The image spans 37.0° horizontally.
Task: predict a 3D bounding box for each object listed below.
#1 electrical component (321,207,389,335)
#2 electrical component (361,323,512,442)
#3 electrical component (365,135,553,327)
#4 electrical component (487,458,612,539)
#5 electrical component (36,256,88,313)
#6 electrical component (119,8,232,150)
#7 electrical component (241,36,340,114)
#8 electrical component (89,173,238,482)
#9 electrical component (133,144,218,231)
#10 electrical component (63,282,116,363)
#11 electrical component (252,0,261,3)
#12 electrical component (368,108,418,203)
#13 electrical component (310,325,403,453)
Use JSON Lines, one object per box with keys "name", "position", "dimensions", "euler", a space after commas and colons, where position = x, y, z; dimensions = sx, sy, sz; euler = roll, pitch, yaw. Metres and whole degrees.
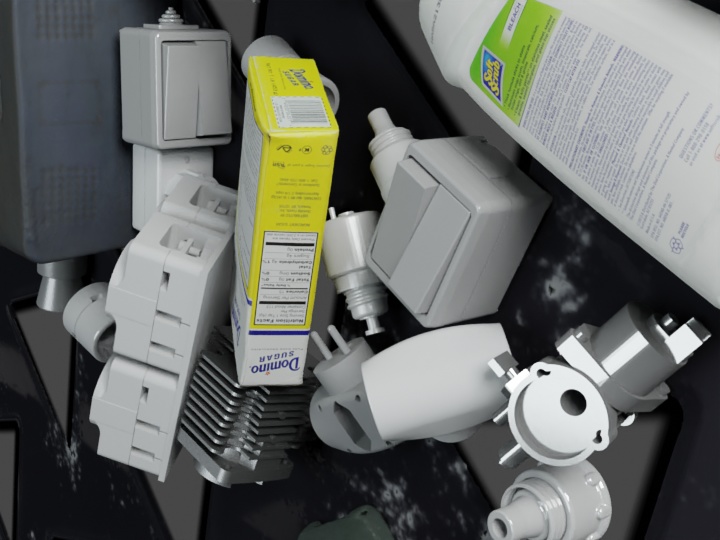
{"name": "electrical component", "position": [0.000, 0.000, 0.645], "dimensions": [0.040, 0.040, 0.078], "euler": [-20, 82, 51]}
{"name": "electrical component", "position": [0.047, 0.069, 0.583], "dimensions": [0.079, 0.077, 0.043], "euler": [68, -173, -56]}
{"name": "electrical component", "position": [0.045, -0.015, 0.569], "dimensions": [0.061, 0.061, 0.096], "euler": [48, 132, 34]}
{"name": "electrical component", "position": [0.092, 0.121, 0.540], "dimensions": [0.048, 0.062, 0.048], "euler": [15, 109, 49]}
{"name": "electrical component", "position": [-0.272, 0.006, 0.982], "dimensions": [0.045, 0.045, 0.055], "euler": [28, 119, 45]}
{"name": "electrical component", "position": [-0.127, -0.135, 0.756], "dimensions": [0.061, 0.062, 0.096], "euler": [18, 112, 48]}
{"name": "electrical component", "position": [-0.047, -0.118, 0.678], "dimensions": [0.065, 0.044, 0.044], "euler": [52, 134, 37]}
{"name": "electrical component", "position": [-0.132, 0.039, 0.748], "dimensions": [0.060, 0.105, 0.186], "euler": [19, 124, 2]}
{"name": "electrical component", "position": [-0.127, -0.056, 0.785], "dimensions": [0.077, 0.047, 0.065], "euler": [23, 115, 45]}
{"name": "electrical component", "position": [-0.217, 0.046, 0.915], "dimensions": [0.047, 0.055, 0.055], "euler": [40, 127, 34]}
{"name": "electrical component", "position": [-0.119, -0.277, 0.715], "dimensions": [0.186, 0.060, 0.105], "euler": [54, 135, 29]}
{"name": "electrical component", "position": [0.021, -0.064, 0.609], "dimensions": [0.035, 0.035, 0.061], "euler": [-46, 60, 46]}
{"name": "electrical component", "position": [-0.002, 0.067, 0.648], "dimensions": [0.077, 0.043, 0.079], "euler": [-23, 105, 51]}
